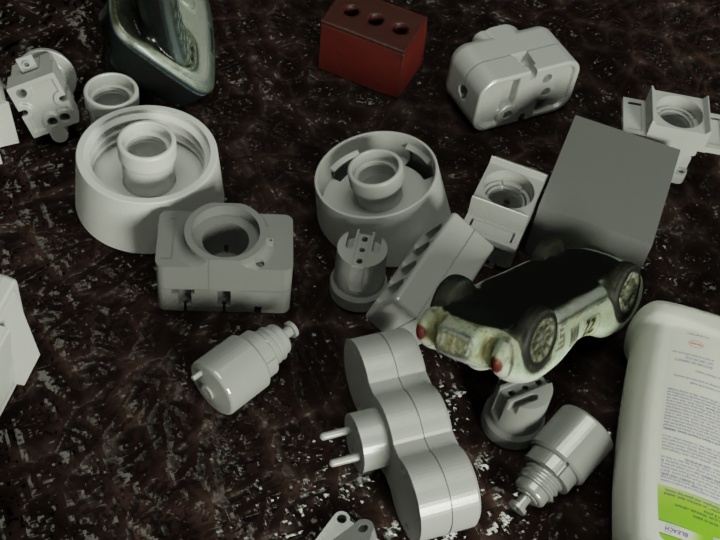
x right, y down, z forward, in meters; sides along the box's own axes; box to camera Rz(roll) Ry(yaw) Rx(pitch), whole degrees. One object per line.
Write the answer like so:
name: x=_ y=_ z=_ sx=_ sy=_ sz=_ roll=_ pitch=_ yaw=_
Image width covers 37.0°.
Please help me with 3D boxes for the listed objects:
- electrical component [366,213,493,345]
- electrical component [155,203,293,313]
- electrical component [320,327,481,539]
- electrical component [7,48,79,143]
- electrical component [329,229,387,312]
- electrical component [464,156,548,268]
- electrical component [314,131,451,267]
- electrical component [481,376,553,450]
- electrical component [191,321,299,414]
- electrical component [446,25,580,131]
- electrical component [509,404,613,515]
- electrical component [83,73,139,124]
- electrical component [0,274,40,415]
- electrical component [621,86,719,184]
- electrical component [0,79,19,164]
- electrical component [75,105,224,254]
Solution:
electrical component: x=0.061 y=0.020 z=0.728 sx=0.076 sy=0.047 sz=0.083 roll=41 pitch=60 yaw=-9
electrical component: x=-0.091 y=-0.008 z=0.728 sx=0.089 sy=0.055 sz=0.050 roll=2 pitch=51 yaw=-6
electrical component: x=0.013 y=0.101 z=0.654 sx=0.074 sy=0.052 sz=0.138 roll=-11 pitch=53 yaw=-16
electrical component: x=-0.239 y=-0.137 z=0.814 sx=0.048 sy=0.066 sz=0.055 roll=-20 pitch=39 yaw=0
electrical component: x=0.000 y=0.000 z=0.738 sx=0.040 sy=0.046 sz=0.040 roll=3 pitch=50 yaw=-3
electrical component: x=0.101 y=-0.039 z=0.773 sx=0.042 sy=0.063 sz=0.081 roll=22 pitch=52 yaw=10
electrical component: x=0.016 y=-0.053 z=0.789 sx=0.099 sy=0.064 sz=0.099 roll=-5 pitch=49 yaw=6
electrical component: x=0.100 y=0.086 z=0.682 sx=0.040 sy=0.046 sz=0.040 roll=4 pitch=51 yaw=-5
electrical component: x=-0.071 y=0.058 z=0.686 sx=0.040 sy=0.040 sz=0.078 roll=39 pitch=56 yaw=23
electrical component: x=0.122 y=-0.161 z=0.882 sx=0.095 sy=0.053 sz=0.059 roll=-17 pitch=55 yaw=-20
electrical component: x=0.121 y=0.118 z=0.663 sx=0.040 sy=0.040 sz=0.078 roll=38 pitch=71 yaw=22
electrical component: x=-0.186 y=-0.119 z=0.812 sx=0.040 sy=0.046 sz=0.040 roll=4 pitch=51 yaw=-5
electrical component: x=-0.234 y=0.041 z=0.642 sx=0.061 sy=0.096 sz=0.061 roll=14 pitch=50 yaw=3
electrical component: x=0.242 y=-0.104 z=0.845 sx=0.081 sy=0.063 sz=0.042 roll=11 pitch=51 yaw=2
electrical component: x=-0.294 y=-0.117 z=0.800 sx=0.064 sy=0.042 sz=0.081 roll=-16 pitch=54 yaw=-17
electrical component: x=-0.151 y=-0.072 z=0.769 sx=0.108 sy=0.060 sz=0.108 roll=4 pitch=50 yaw=-4
